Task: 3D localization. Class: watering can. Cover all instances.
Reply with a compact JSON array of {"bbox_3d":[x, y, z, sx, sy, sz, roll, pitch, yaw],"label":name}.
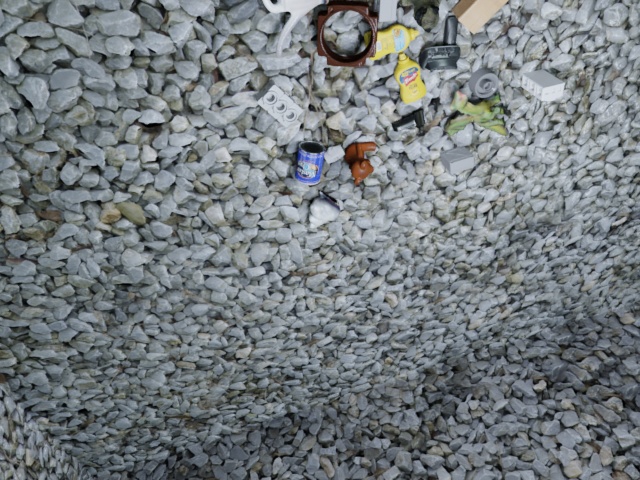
[{"bbox_3d":[-0.074,-0.764,1.623,0.225,0.106,0.339,-13,128,-7],"label":"watering can"}]

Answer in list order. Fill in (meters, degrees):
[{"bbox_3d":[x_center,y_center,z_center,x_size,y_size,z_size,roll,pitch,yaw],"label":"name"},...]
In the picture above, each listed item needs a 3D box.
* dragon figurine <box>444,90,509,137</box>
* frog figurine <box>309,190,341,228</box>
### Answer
[{"bbox_3d":[0.620,-0.481,2.072,0.242,0.124,0.405,-12,156,22],"label":"dragon figurine"},{"bbox_3d":[0.007,-0.108,2.154,0.136,0.124,0.158,19,109,-50],"label":"frog figurine"}]
